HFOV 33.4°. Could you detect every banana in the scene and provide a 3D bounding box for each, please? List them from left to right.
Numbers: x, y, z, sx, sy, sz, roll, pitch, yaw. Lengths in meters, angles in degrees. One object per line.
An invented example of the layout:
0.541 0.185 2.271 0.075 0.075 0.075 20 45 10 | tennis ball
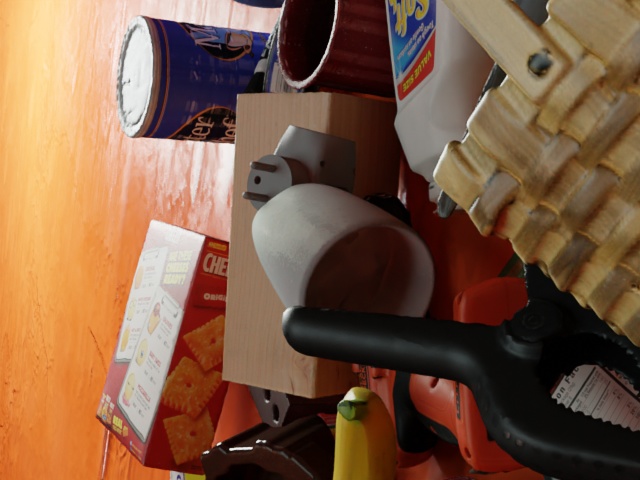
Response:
0.018 0.163 0.660 0.037 0.069 0.198 21 122 30 | banana

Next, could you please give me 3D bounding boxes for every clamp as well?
0.088 0.051 0.489 0.210 0.164 0.036 50 165 45 | clamp

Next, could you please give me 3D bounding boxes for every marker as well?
-0.037 -0.158 0.886 0.020 0.020 0.121 -39 26 56 | marker

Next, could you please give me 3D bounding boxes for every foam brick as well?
-0.020 0.122 0.859 0.078 0.051 0.053 62 141 44 | foam brick

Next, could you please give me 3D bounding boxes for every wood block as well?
-0.004 0.001 0.769 0.091 0.090 0.206 5 93 39 | wood block

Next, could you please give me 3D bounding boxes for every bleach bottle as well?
0.082 -0.143 0.667 0.103 0.068 0.251 -11 81 63 | bleach bottle

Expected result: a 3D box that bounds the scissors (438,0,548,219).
0.091 -0.117 0.547 0.201 0.096 0.016 -50 -1 -4 | scissors

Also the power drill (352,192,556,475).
0.071 0.059 0.653 0.188 0.057 0.184 177 86 -72 | power drill

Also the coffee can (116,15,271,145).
-0.094 -0.134 0.922 0.103 0.140 0.103 -8 81 63 | coffee can

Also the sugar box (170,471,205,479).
-0.095 0.255 1.002 0.177 0.048 0.093 -28 63 58 | sugar box

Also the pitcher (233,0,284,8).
-0.016 -0.292 0.809 0.243 0.145 0.149 117 166 -46 | pitcher

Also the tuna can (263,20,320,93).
-0.017 -0.142 0.842 0.086 0.034 0.086 16 -91 -84 | tuna can

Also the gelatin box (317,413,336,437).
0.007 0.190 0.825 0.089 0.030 0.073 -66 34 35 | gelatin box

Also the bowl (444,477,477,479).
0.107 0.213 0.600 0.162 0.055 0.162 -7 83 63 | bowl

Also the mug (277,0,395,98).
0.021 -0.150 0.758 0.117 0.081 0.093 47 126 56 | mug

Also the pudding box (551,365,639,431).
0.161 0.087 0.496 0.090 0.039 0.114 -63 35 14 | pudding box

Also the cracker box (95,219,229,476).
-0.137 0.097 1.028 0.164 0.072 0.214 15 89 63 | cracker box
